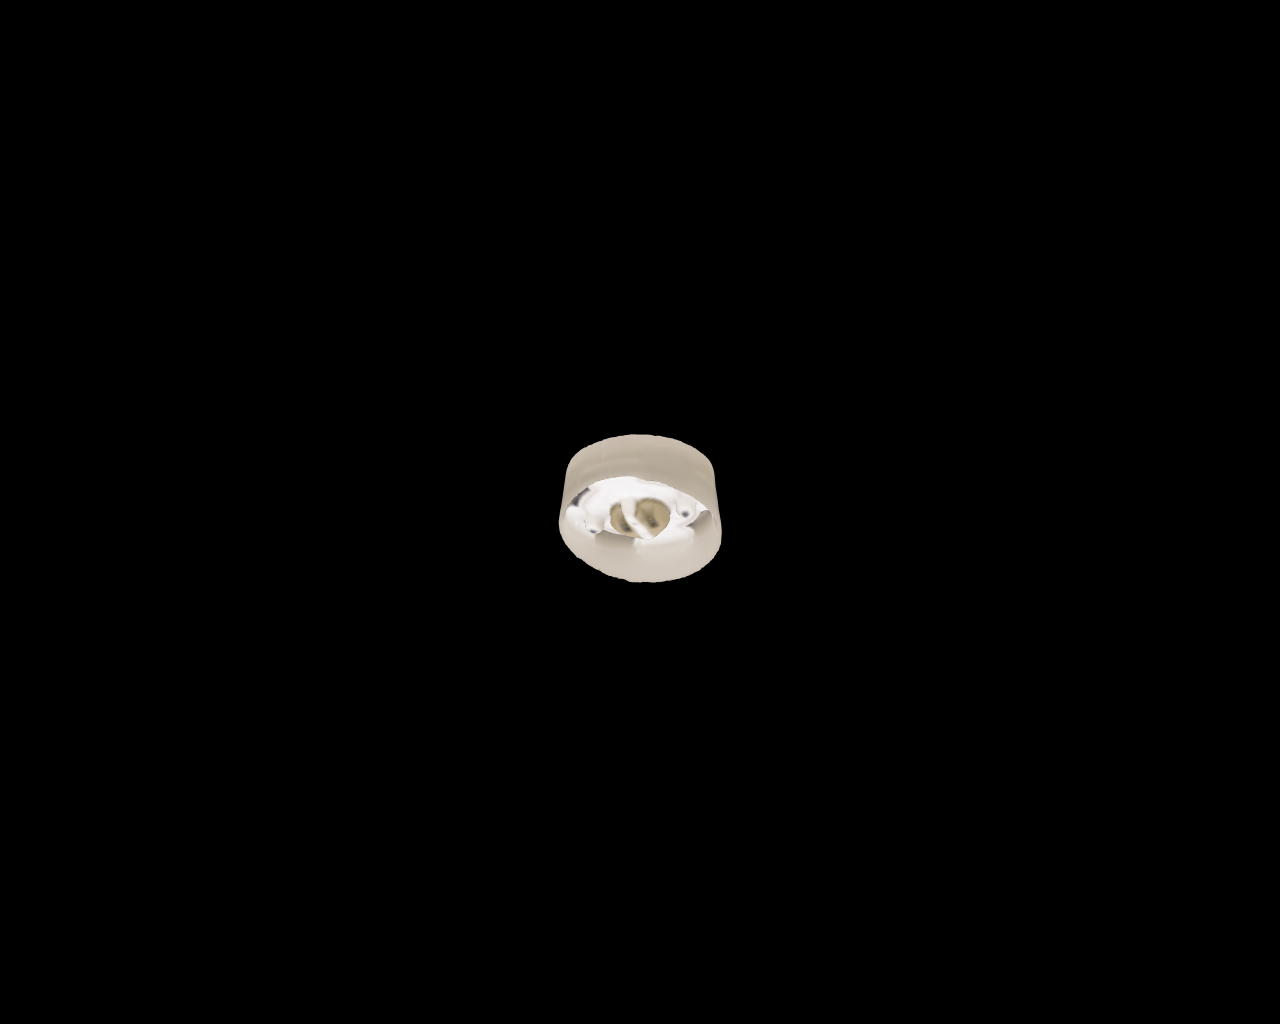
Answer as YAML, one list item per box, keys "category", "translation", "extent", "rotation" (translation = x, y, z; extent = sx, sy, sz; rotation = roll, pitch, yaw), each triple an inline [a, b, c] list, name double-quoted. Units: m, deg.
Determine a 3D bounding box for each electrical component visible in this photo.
- category: "electrical component"
  translation: [0.001, -0.003, 0.650]
  extent: [0.099, 0.064, 0.099]
  rotation: [0, -27, 0]
